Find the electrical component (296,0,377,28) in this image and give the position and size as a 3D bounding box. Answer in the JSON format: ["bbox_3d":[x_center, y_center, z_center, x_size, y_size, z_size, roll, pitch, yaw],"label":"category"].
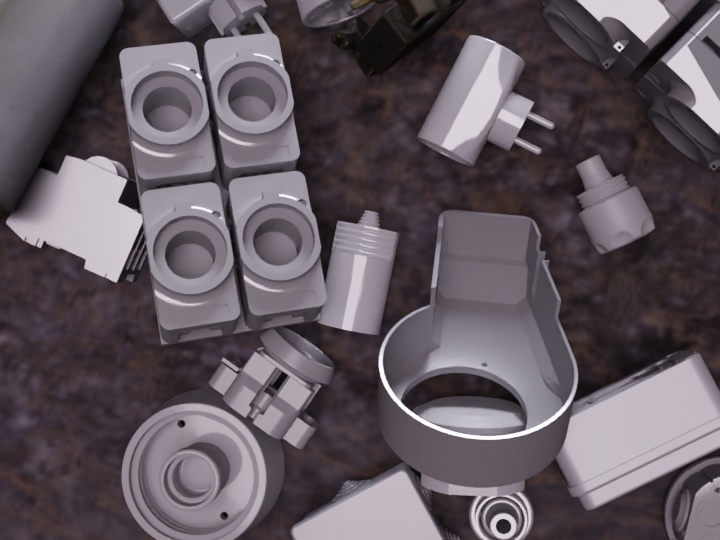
[{"bbox_3d":[-0.020,-0.197,0.728,0.055,0.055,0.047,-19,85,5],"label":"electrical component"}]

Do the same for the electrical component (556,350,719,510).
[{"bbox_3d":[0.178,0.103,0.698,0.113,0.078,0.057,-27,85,4],"label":"electrical component"}]

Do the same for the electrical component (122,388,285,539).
[{"bbox_3d":[-0.109,0.137,0.731,0.108,0.060,0.108,0,90,5],"label":"electrical component"}]

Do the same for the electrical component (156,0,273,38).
[{"bbox_3d":[-0.089,-0.185,0.737,0.083,0.047,0.075,-33,87,4],"label":"electrical component"}]

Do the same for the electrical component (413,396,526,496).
[{"bbox_3d":[0.075,0.114,0.707,0.080,0.080,0.051,1,96,5],"label":"electrical component"}]

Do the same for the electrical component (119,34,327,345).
[{"bbox_3d":[-0.091,-0.055,0.700,0.105,0.060,0.186,-9,78,-11],"label":"electrical component"}]

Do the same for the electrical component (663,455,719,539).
[{"bbox_3d":[0.244,0.165,0.705,0.080,0.051,0.080,0,90,5],"label":"electrical component"}]

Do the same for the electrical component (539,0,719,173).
[{"bbox_3d":[0.194,-0.142,0.684,0.186,0.105,0.060,45,93,4],"label":"electrical component"}]

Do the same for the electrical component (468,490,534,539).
[{"bbox_3d":[0.094,0.163,0.713,0.043,0.062,0.043,0,90,5],"label":"electrical component"}]

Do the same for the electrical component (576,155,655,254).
[{"bbox_3d":[0.165,-0.046,0.717,0.043,0.043,0.062,-26,86,4],"label":"electrical component"}]

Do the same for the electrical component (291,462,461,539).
[{"bbox_3d":[0.014,0.188,0.726,0.100,0.048,0.099,-29,87,4],"label":"electrical component"}]

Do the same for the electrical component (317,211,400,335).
[{"bbox_3d":[0.000,0.000,0.731,0.043,0.043,0.081,12,91,5],"label":"electrical component"}]

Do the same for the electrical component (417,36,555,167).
[{"bbox_3d":[0.091,-0.105,0.723,0.079,0.044,0.077,27,92,4],"label":"electrical component"}]

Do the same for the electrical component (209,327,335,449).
[{"bbox_3d":[-0.054,0.074,0.729,0.078,0.058,0.057,35,95,4],"label":"electrical component"}]
